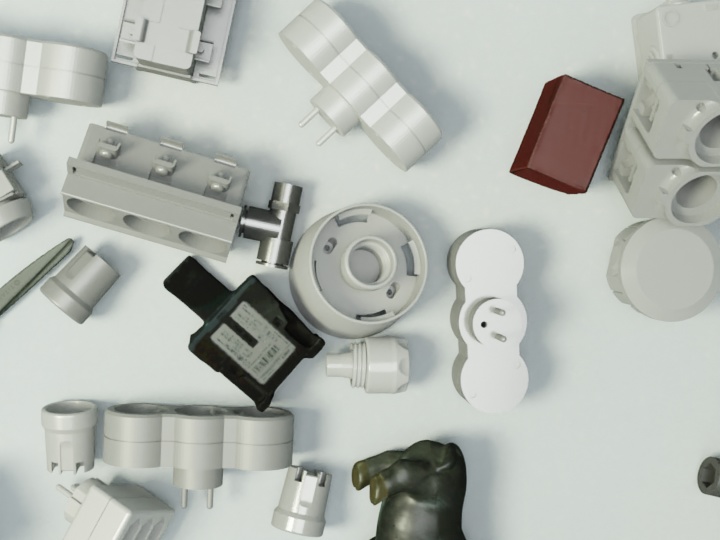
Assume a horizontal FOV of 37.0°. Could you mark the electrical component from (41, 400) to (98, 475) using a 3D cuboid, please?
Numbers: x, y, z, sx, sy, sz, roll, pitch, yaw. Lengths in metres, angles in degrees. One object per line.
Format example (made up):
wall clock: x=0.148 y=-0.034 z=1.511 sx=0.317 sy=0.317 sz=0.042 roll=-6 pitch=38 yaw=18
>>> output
electrical component: x=-0.213 y=0.123 z=0.789 sx=0.040 sy=0.040 sz=0.046 roll=0 pitch=99 yaw=-6

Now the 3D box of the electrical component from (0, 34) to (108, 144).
electrical component: x=-0.254 y=-0.128 z=0.767 sx=0.138 sy=0.052 sz=0.073 roll=8 pitch=92 yaw=-6

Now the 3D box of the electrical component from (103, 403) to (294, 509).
electrical component: x=-0.119 y=0.140 z=0.793 sx=0.138 sy=0.052 sz=0.073 roll=2 pitch=93 yaw=-6

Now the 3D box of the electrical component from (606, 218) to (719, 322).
electrical component: x=0.232 y=-0.002 z=0.827 sx=0.080 sy=0.051 sz=0.080 roll=0 pitch=93 yaw=-6

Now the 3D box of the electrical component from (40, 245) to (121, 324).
electrical component: x=-0.203 y=0.010 z=0.785 sx=0.040 sy=0.040 sz=0.046 roll=42 pitch=82 yaw=-6

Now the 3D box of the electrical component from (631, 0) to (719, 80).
electrical component: x=0.263 y=-0.161 z=0.825 sx=0.100 sy=0.048 sz=0.099 roll=-8 pitch=92 yaw=-5

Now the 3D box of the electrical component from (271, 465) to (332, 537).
electrical component: x=-0.043 y=0.173 z=0.811 sx=0.040 sy=0.040 sz=0.046 roll=14 pitch=84 yaw=-7

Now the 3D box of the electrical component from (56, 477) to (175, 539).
electrical component: x=-0.189 y=0.177 z=0.785 sx=0.077 sy=0.066 sz=0.047 roll=28 pitch=89 yaw=22

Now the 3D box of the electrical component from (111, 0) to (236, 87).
electrical component: x=-0.128 y=-0.202 z=0.772 sx=0.079 sy=0.063 sz=0.121 roll=12 pitch=91 yaw=-7

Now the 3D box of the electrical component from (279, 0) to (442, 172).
electrical component: x=-0.012 y=-0.124 z=0.794 sx=0.074 sy=0.052 sz=0.138 roll=-44 pitch=95 yaw=-3

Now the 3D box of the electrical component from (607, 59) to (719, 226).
electrical component: x=0.293 y=-0.092 z=0.790 sx=0.186 sy=0.060 sz=0.105 roll=-1 pitch=133 yaw=-11

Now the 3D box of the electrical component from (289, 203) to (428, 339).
electrical component: x=0.000 y=0.000 z=0.807 sx=0.099 sy=0.064 sz=0.099 roll=2 pitch=81 yaw=-14

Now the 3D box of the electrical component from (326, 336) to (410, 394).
electrical component: x=0.005 y=0.071 z=0.809 sx=0.062 sy=0.043 sz=0.043 roll=0 pitch=92 yaw=-5

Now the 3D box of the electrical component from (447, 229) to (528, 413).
electrical component: x=0.099 y=0.038 z=0.802 sx=0.052 sy=0.074 sz=0.138 roll=-3 pitch=93 yaw=-6

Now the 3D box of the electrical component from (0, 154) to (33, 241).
electrical component: x=-0.268 y=-0.051 z=0.773 sx=0.066 sy=0.048 sz=0.055 roll=-33 pitch=88 yaw=-4

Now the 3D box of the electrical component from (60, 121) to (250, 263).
electrical component: x=-0.145 y=-0.057 z=0.775 sx=0.121 sy=0.078 sz=0.063 roll=16 pitch=69 yaw=-7
